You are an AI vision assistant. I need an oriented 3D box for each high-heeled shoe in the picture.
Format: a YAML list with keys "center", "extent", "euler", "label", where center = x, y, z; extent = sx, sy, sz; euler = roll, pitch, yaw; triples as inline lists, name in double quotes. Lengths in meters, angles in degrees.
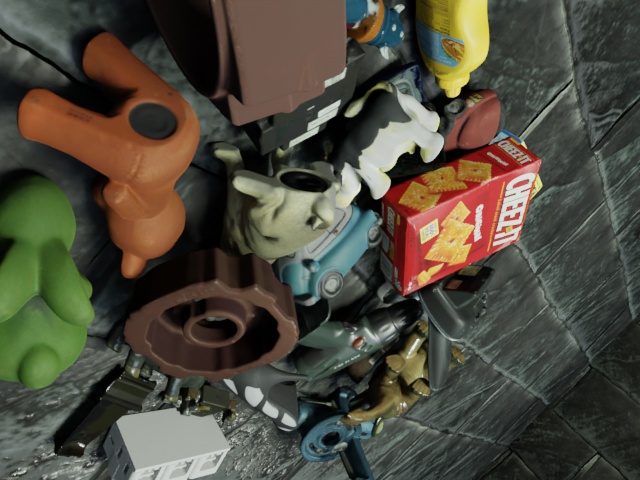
- center: [-0.104, 0.255, 0.873]
  extent: [0.145, 0.086, 0.248]
  euler: [5, 142, -11]
  label: "high-heeled shoe"

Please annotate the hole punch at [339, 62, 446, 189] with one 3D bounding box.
- center: [0.087, -0.142, 0.661]
  extent: [0.116, 0.092, 0.142]
  euler: [-11, 145, 14]
  label: "hole punch"

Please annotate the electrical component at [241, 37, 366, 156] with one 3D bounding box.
- center: [-0.025, -0.145, 0.535]
  extent: [0.115, 0.058, 0.134]
  euler: [-29, 170, -15]
  label: "electrical component"

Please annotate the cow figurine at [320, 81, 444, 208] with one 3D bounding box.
- center: [0.046, -0.098, 0.596]
  extent: [0.098, 0.068, 0.167]
  euler: [32, 135, -25]
  label: "cow figurine"

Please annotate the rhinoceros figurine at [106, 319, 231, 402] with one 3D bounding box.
- center: [-0.179, 0.140, 0.689]
  extent: [0.112, 0.073, 0.190]
  euler: [-53, 140, -9]
  label: "rhinoceros figurine"

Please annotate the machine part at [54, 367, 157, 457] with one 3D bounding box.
- center: [-0.282, 0.225, 0.699]
  extent: [0.139, 0.039, 0.084]
  euler: [-43, 148, -3]
  label: "machine part"

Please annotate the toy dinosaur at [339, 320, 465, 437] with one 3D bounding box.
- center: [0.158, 0.244, 0.992]
  extent: [0.471, 0.105, 0.198]
  euler: [-14, 150, -54]
  label: "toy dinosaur"

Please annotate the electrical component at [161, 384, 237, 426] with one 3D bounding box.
- center: [-0.168, 0.241, 0.780]
  extent: [0.078, 0.045, 0.102]
  euler: [-23, 142, 23]
  label: "electrical component"

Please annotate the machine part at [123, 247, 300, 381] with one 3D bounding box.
- center: [-0.112, 0.082, 0.569]
  extent: [0.179, 0.056, 0.179]
  euler: [-7, 137, -6]
  label: "machine part"

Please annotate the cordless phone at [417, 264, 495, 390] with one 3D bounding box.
- center: [0.210, 0.133, 0.842]
  extent: [0.146, 0.089, 0.184]
  euler: [-29, 124, -53]
  label: "cordless phone"

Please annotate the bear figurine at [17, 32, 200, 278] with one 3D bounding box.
- center: [-0.176, -0.060, 0.487]
  extent: [0.120, 0.132, 0.196]
  euler: [-62, -173, -33]
  label: "bear figurine"

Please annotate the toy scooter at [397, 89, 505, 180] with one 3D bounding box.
- center: [0.173, -0.128, 0.751]
  extent: [0.135, 0.075, 0.183]
  euler: [-5, 133, -38]
  label: "toy scooter"

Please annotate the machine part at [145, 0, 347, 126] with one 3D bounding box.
- center: [-0.070, -0.197, 0.362]
  extent: [0.087, 0.201, 0.201]
  euler: [-27, 140, -17]
  label: "machine part"

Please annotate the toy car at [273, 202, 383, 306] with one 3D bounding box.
- center: [-0.001, -0.002, 0.690]
  extent: [0.161, 0.109, 0.102]
  euler: [-45, 125, -13]
  label: "toy car"

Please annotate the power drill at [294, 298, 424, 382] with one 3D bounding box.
- center: [0.032, 0.131, 0.839]
  extent: [0.232, 0.086, 0.207]
  euler: [-35, 147, 15]
  label: "power drill"

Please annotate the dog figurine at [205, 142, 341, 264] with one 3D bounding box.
- center: [-0.056, 0.004, 0.593]
  extent: [0.121, 0.173, 0.190]
  euler: [-4, 121, -26]
  label: "dog figurine"

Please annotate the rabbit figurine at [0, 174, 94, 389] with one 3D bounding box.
- center: [-0.260, 0.031, 0.467]
  extent: [0.121, 0.159, 0.170]
  euler: [1, 109, -31]
  label: "rabbit figurine"

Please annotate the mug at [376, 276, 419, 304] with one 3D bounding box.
- center: [0.147, 0.070, 0.906]
  extent: [0.109, 0.081, 0.107]
  euler: [-46, 149, -4]
  label: "mug"

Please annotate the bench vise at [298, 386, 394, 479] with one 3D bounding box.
- center: [0.050, 0.379, 0.992]
  extent: [0.223, 0.241, 0.129]
  euler: [34, 104, -36]
  label: "bench vise"

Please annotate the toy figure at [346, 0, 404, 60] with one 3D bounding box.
- center: [0.033, -0.235, 0.537]
  extent: [0.064, 0.058, 0.154]
  euler: [-49, 148, 21]
  label: "toy figure"
